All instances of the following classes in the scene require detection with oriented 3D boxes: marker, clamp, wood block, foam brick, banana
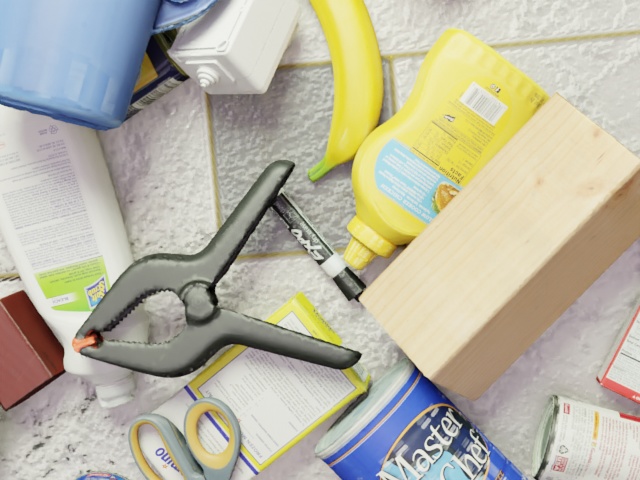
[{"bbox_3d":[-0.006,0.001,0.844,0.020,0.020,0.121,-41,89,8],"label":"marker"},{"bbox_3d":[-0.087,0.036,0.805,0.210,0.036,0.164,-13,83,3],"label":"clamp"},{"bbox_3d":[0.141,0.008,0.776,0.206,0.090,0.090,-47,55,8],"label":"wood block"},{"bbox_3d":[-0.248,0.089,0.864,0.051,0.053,0.078,-34,89,9],"label":"foam brick"},{"bbox_3d":[0.012,-0.145,0.820,0.070,0.037,0.198,-6,94,8],"label":"banana"}]

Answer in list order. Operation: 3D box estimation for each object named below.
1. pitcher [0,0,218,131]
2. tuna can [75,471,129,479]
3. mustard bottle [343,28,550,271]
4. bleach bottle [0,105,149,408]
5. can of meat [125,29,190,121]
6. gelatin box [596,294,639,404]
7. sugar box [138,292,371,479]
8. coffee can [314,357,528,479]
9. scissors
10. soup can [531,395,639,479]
[{"bbox_3d":[-0.150,-0.201,0.739,0.149,0.144,0.243,15,91,29],"label":"pitcher"},{"bbox_3d":[-0.183,0.237,0.878,0.086,0.033,0.086,1,95,7],"label":"tuna can"},{"bbox_3d":[0.080,-0.057,0.807,0.096,0.058,0.192,34,99,-15],"label":"mustard bottle"},{"bbox_3d":[-0.202,0.012,0.849,0.102,0.068,0.251,-14,95,9],"label":"bleach bottle"},{"bbox_3d":[-0.156,-0.149,0.831,0.084,0.057,0.102,-32,90,10],"label":"can of meat"},{"bbox_3d":[0.264,0.085,0.812,0.073,0.030,0.089,25,97,6],"label":"gelatin box"},{"bbox_3d":[-0.056,0.132,0.849,0.176,0.048,0.093,-39,89,12],"label":"sugar box"},{"bbox_3d":[0.080,0.174,0.806,0.140,0.102,0.103,45,98,1],"label":"coffee can"},{"bbox_3d":[-0.066,0.206,0.827,0.096,0.016,0.202,-41,90,11],"label":"scissors"},{"bbox_3d":[0.217,0.162,0.805,0.102,0.068,0.068,14,96,6],"label":"soup can"}]
